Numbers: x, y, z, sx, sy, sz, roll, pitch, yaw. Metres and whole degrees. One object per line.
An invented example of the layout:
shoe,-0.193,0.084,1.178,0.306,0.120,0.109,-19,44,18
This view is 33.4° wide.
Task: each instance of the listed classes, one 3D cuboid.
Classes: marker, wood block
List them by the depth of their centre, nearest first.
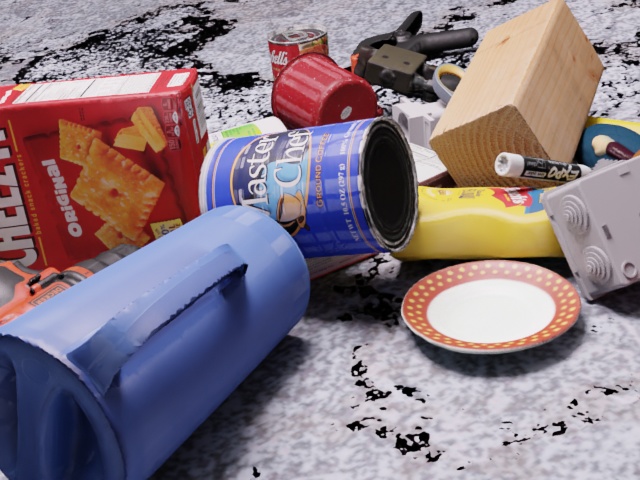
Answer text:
marker,0.195,-0.056,0.876,0.120,0.020,0.020,5,18,-32
wood block,0.185,-0.127,0.982,0.091,0.090,0.205,-21,25,38

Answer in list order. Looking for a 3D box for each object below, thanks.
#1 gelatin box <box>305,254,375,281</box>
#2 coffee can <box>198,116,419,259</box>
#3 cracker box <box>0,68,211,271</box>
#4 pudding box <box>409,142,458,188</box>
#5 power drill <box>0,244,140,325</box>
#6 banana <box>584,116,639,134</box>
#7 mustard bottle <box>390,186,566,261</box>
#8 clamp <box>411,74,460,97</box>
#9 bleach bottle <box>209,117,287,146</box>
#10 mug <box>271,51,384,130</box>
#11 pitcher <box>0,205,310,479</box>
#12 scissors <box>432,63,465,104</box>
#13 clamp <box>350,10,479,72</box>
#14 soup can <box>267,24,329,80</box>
gelatin box,-0.006,0.001,0.912,0.089,0.030,0.073,-22,30,-24
coffee can,-0.008,-0.036,0.824,0.140,0.103,0.102,-5,25,28
cracker box,-0.201,-0.053,0.927,0.214,0.164,0.072,-4,25,8
pudding box,0.070,-0.050,0.983,0.113,0.039,0.090,-23,30,-32
power drill,-0.251,0.018,0.853,0.188,0.057,0.184,29,34,16
banana,0.287,-0.099,1.023,0.198,0.037,0.069,12,16,33
mustard bottle,0.156,-0.015,0.865,0.192,0.058,0.096,0,15,14
clamp,0.173,-0.167,1.182,0.164,0.036,0.210,-15,31,3
bleach bottle,-0.149,-0.053,1.026,0.250,0.068,0.103,-15,26,-8
mug,0.017,-0.143,1.138,0.117,0.093,0.082,5,21,-37
pitcher,-0.103,0.062,0.704,0.149,0.145,0.242,5,27,31
scissors,0.141,-0.117,1.050,0.096,0.016,0.201,21,46,8
clamp,0.103,-0.253,1.369,0.171,0.039,0.120,-20,28,-21
soup can,-0.019,-0.184,1.198,0.068,0.102,0.068,-7,27,3
